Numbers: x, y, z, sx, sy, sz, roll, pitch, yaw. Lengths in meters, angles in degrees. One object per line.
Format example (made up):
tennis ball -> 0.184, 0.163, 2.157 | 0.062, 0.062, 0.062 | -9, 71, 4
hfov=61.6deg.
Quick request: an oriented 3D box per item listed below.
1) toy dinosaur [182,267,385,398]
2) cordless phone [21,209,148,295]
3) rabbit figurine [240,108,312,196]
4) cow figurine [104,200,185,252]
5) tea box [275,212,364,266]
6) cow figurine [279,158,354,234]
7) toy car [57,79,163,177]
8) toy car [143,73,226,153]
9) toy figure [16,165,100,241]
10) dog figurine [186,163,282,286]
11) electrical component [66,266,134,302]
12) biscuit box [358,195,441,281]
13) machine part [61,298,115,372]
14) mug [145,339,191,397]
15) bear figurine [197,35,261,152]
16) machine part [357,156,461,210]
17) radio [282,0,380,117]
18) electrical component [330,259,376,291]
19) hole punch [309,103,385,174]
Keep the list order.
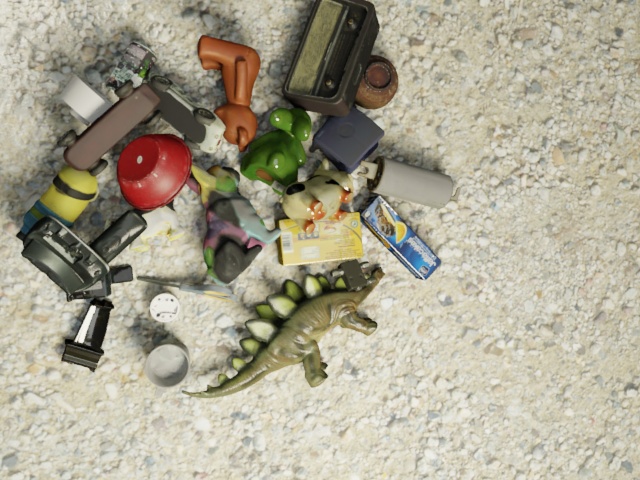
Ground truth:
toy dinosaur -> -0.048, 0.193, 1.084 | 0.471, 0.105, 0.198 | -40, 90, -17
cordless phone -> -0.415, -0.007, 0.956 | 0.184, 0.089, 0.146 | -43, 109, -5
rabbit figurine -> -0.074, -0.198, 1.061 | 0.121, 0.159, 0.170 | 24, 71, -1
cow figurine -> -0.355, -0.026, 1.038 | 0.167, 0.068, 0.098 | -18, 88, -13
tea box -> -0.002, -0.003, 1.104 | 0.170, 0.068, 0.098 | -4, 92, -12
cow figurine -> -0.002, -0.092, 1.053 | 0.127, 0.195, 0.085 | 37, 128, 23
toy car -> -0.376, -0.203, 0.968 | 0.202, 0.053, 0.089 | -43, 120, 0
toy car -> -0.267, -0.243, 1.029 | 0.202, 0.056, 0.073 | 39, 121, 14
toy figure -> -0.487, -0.060, 1.002 | 0.082, 0.089, 0.180 | 41, 81, -16
dog figurine -> -0.198, -0.043, 1.044 | 0.219, 0.108, 0.191 | 45, 63, -3
electrical component -> -0.426, 0.076, 1.036 | 0.119, 0.048, 0.074 | -3, 92, -9
biscuit box -> 0.166, -0.003, 1.139 | 0.202, 0.063, 0.059 | 44, 84, -8
machine part -> -0.444, 0.180, 1.039 | 0.084, 0.039, 0.139 | 23, 88, -5
mug -> -0.290, 0.240, 1.032 | 0.081, 0.107, 0.109 | 12, 92, -10
bear figurine -> -0.180, -0.277, 1.048 | 0.132, 0.120, 0.195 | 9, 94, -7
machine part -> 0.188, -0.118, 1.123 | 0.243, 0.079, 0.079 | 13, 88, -21
radio -> 0.026, -0.369, 1.080 | 0.131, 0.073, 0.229 | 19, 87, 19
electrical component -> 0.067, 0.073, 1.088 | 0.094, 0.021, 0.063 | -11, 70, -30
hole punch -> 0.059, -0.209, 1.107 | 0.116, 0.092, 0.142 | 44, 86, -4
